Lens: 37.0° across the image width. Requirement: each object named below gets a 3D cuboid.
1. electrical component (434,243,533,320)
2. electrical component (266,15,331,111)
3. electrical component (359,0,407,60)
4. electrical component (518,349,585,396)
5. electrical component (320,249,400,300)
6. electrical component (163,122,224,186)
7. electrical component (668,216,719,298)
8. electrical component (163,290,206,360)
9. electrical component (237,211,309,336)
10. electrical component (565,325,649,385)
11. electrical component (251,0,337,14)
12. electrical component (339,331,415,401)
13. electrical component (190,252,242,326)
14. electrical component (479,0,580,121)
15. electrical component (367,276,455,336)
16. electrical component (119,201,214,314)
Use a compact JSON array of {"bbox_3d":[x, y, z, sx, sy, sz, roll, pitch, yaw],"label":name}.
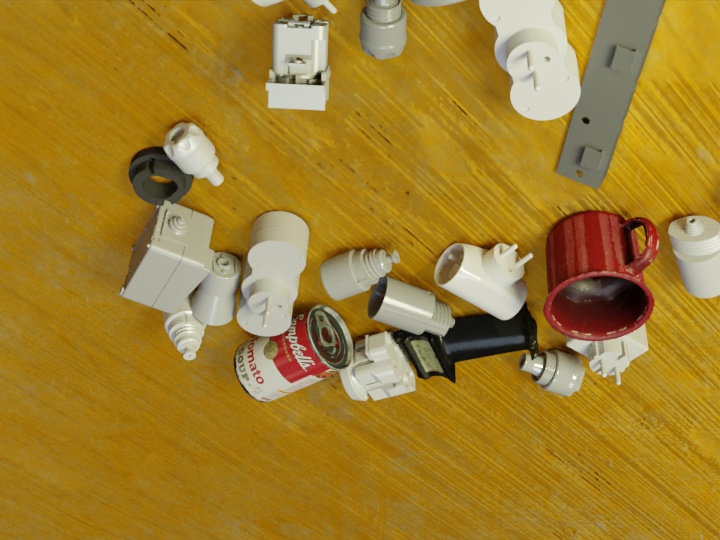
[{"bbox_3d":[0.122,0.002,0.975,0.077,0.044,0.079,28,133,-25],"label":"electrical component"},{"bbox_3d":[-0.044,-0.153,0.792,0.042,0.081,0.063,2,110,1],"label":"electrical component"},{"bbox_3d":[0.017,-0.185,0.780,0.035,0.035,0.061,2,137,2],"label":"electrical component"},{"bbox_3d":[0.191,0.100,1.082,0.062,0.043,0.043,17,137,-13],"label":"electrical component"},{"bbox_3d":[0.000,0.000,0.986,0.078,0.040,0.040,-20,133,25],"label":"electrical component"},{"bbox_3d":[-0.135,-0.093,0.897,0.035,0.035,0.061,-17,137,22],"label":"electrical component"},{"bbox_3d":[0.298,-0.017,0.941,0.043,0.043,0.081,-13,136,19],"label":"electrical component"},{"bbox_3d":[-0.168,0.053,1.036,0.040,0.078,0.040,-9,138,-8],"label":"electrical component"},{"bbox_3d":[-0.083,0.018,0.988,0.052,0.073,0.138,10,138,-7],"label":"electrical component"},{"bbox_3d":[0.236,0.074,1.023,0.066,0.076,0.047,28,134,-24],"label":"electrical component"},{"bbox_3d":[-0.036,-0.210,0.749,0.077,0.043,0.079,-28,129,31],"label":"electrical component"},{"bbox_3d":[0.015,0.099,1.085,0.057,0.058,0.078,-17,135,18],"label":"electrical component"},{"bbox_3d":[-0.134,0.015,1.015,0.044,0.044,0.065,12,133,-9],"label":"electrical component"},{"bbox_3d":[0.123,-0.159,0.771,0.052,0.073,0.138,-11,136,17],"label":"electrical component"},{"bbox_3d":[0.053,0.038,1.023,0.081,0.043,0.043,20,136,-17],"label":"electrical component"},{"bbox_3d":[-0.168,-0.014,0.967,0.061,0.061,0.096,21,136,-19],"label":"electrical component"}]
